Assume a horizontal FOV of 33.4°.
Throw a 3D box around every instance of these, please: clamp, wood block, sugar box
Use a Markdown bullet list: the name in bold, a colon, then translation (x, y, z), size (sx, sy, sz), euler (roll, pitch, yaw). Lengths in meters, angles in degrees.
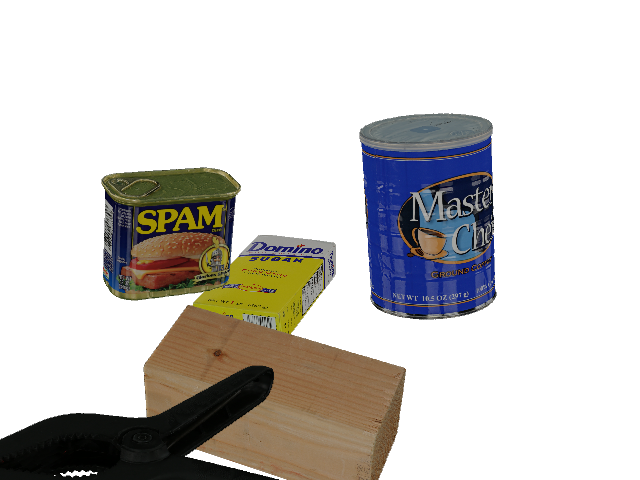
- **clamp**: translation (-0.095, 0.118, 0.586), size (0.209, 0.036, 0.165), euler (-1, 21, -15)
- **wood block**: translation (-0.039, 0.140, 0.929), size (0.206, 0.090, 0.090), euler (15, 40, 15)
- **sugar box**: translation (-0.053, 0.048, 1.095), size (0.093, 0.048, 0.176), euler (6, 27, 17)

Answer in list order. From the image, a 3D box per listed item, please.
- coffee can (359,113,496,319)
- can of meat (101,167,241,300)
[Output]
- **coffee can**: translation (0.086, -0.021, 0.844), size (0.103, 0.140, 0.103), euler (-4, 18, 1)
- **can of meat**: translation (-0.116, -0.005, 0.819), size (0.101, 0.084, 0.057), euler (-6, 26, -27)
